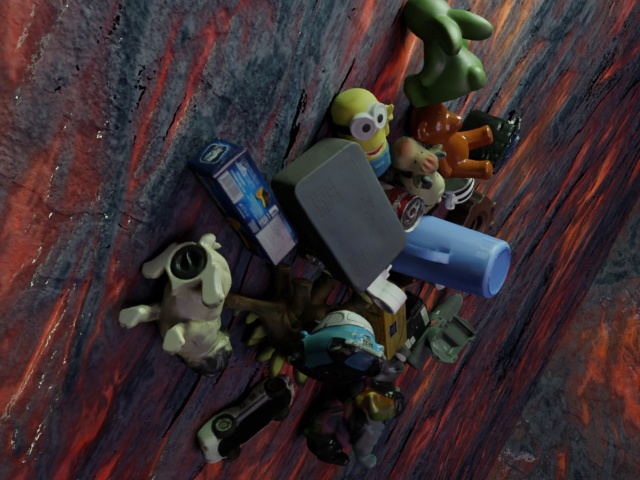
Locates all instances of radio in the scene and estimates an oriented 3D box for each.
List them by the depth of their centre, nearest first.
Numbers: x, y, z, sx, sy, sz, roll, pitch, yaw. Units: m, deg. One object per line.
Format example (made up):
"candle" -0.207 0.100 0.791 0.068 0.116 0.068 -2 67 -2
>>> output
"radio" 0.038 -0.040 0.836 0.131 0.073 0.229 -44 126 -14

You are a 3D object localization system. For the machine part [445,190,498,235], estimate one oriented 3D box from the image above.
"machine part" 0.362 -0.036 1.305 0.179 0.056 0.179 -27 130 -36

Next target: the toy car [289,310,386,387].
"toy car" 0.030 0.160 0.832 0.109 0.161 0.103 28 54 -22

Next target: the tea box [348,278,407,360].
"tea box" 0.120 0.153 1.100 0.068 0.098 0.169 -39 136 -29

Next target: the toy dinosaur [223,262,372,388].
"toy dinosaur" -0.007 0.157 0.954 0.471 0.105 0.198 21 103 -44

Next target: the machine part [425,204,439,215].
"machine part" 0.230 -0.040 1.162 0.084 0.039 0.138 -48 140 -32

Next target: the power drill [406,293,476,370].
"power drill" 0.299 0.218 1.309 0.232 0.086 0.207 -48 -174 -7

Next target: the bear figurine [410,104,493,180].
"bear figurine" 0.250 -0.200 1.019 0.195 0.132 0.120 47 46 -56

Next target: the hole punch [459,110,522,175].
"hole punch" 0.357 -0.200 1.156 0.142 0.116 0.092 -55 151 -9

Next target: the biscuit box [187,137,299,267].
"biscuit box" -0.100 -0.048 0.743 0.059 0.063 0.202 -48 140 -18

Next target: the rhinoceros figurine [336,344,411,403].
"rhinoceros figurine" 0.120 0.295 1.184 0.190 0.073 0.112 -40 117 5

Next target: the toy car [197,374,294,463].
"toy car" -0.124 0.310 0.945 0.202 0.056 0.073 -31 127 -37

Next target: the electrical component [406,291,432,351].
"electrical component" 0.195 0.202 1.253 0.134 0.058 0.114 -46 138 -20

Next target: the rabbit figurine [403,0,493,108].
"rabbit figurine" 0.191 -0.313 0.869 0.121 0.159 0.170 -35 113 -12

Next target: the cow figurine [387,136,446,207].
"cow figurine" 0.175 -0.120 0.972 0.085 0.127 0.194 -61 146 -7

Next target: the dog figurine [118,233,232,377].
"dog figurine" -0.161 0.095 0.749 0.172 0.121 0.190 -51 156 -9

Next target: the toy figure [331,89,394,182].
"toy figure" 0.067 -0.157 0.862 0.082 0.089 0.180 -58 153 -24

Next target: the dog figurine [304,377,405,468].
"dog figurine" 0.067 0.349 1.085 0.108 0.192 0.219 -81 177 -55

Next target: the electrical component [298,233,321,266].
"electrical component" -0.001 -0.004 0.903 0.078 0.045 0.102 17 98 -51
